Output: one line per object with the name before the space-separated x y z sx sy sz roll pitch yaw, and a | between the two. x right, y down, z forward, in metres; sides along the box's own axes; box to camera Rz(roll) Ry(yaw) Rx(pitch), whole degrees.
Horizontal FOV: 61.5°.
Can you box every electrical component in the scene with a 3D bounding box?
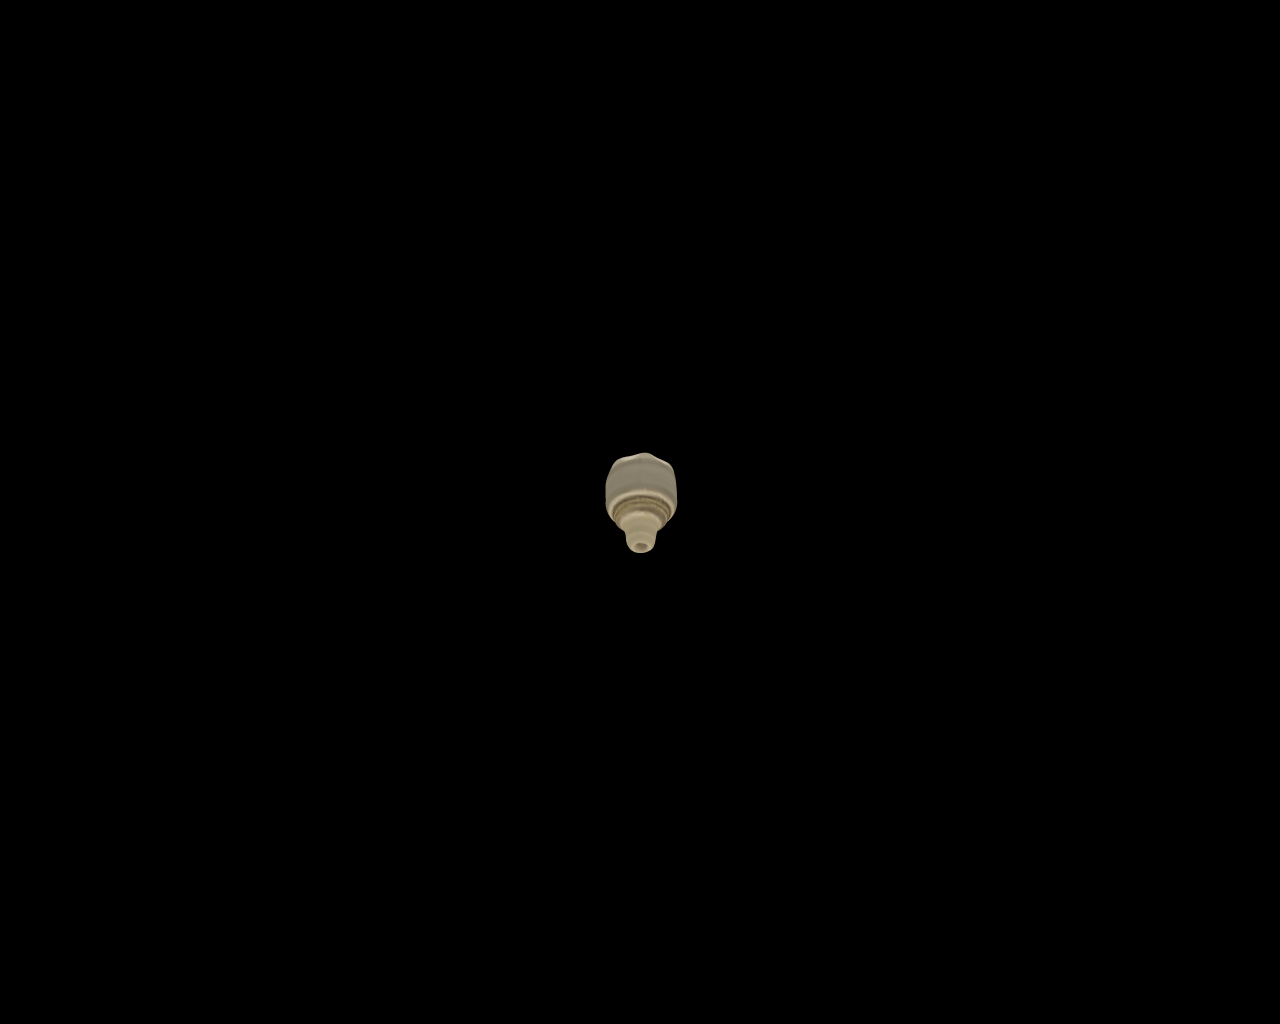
electrical component | 0.001 -0.003 0.650 0.043 0.062 0.043 0 -38 0
